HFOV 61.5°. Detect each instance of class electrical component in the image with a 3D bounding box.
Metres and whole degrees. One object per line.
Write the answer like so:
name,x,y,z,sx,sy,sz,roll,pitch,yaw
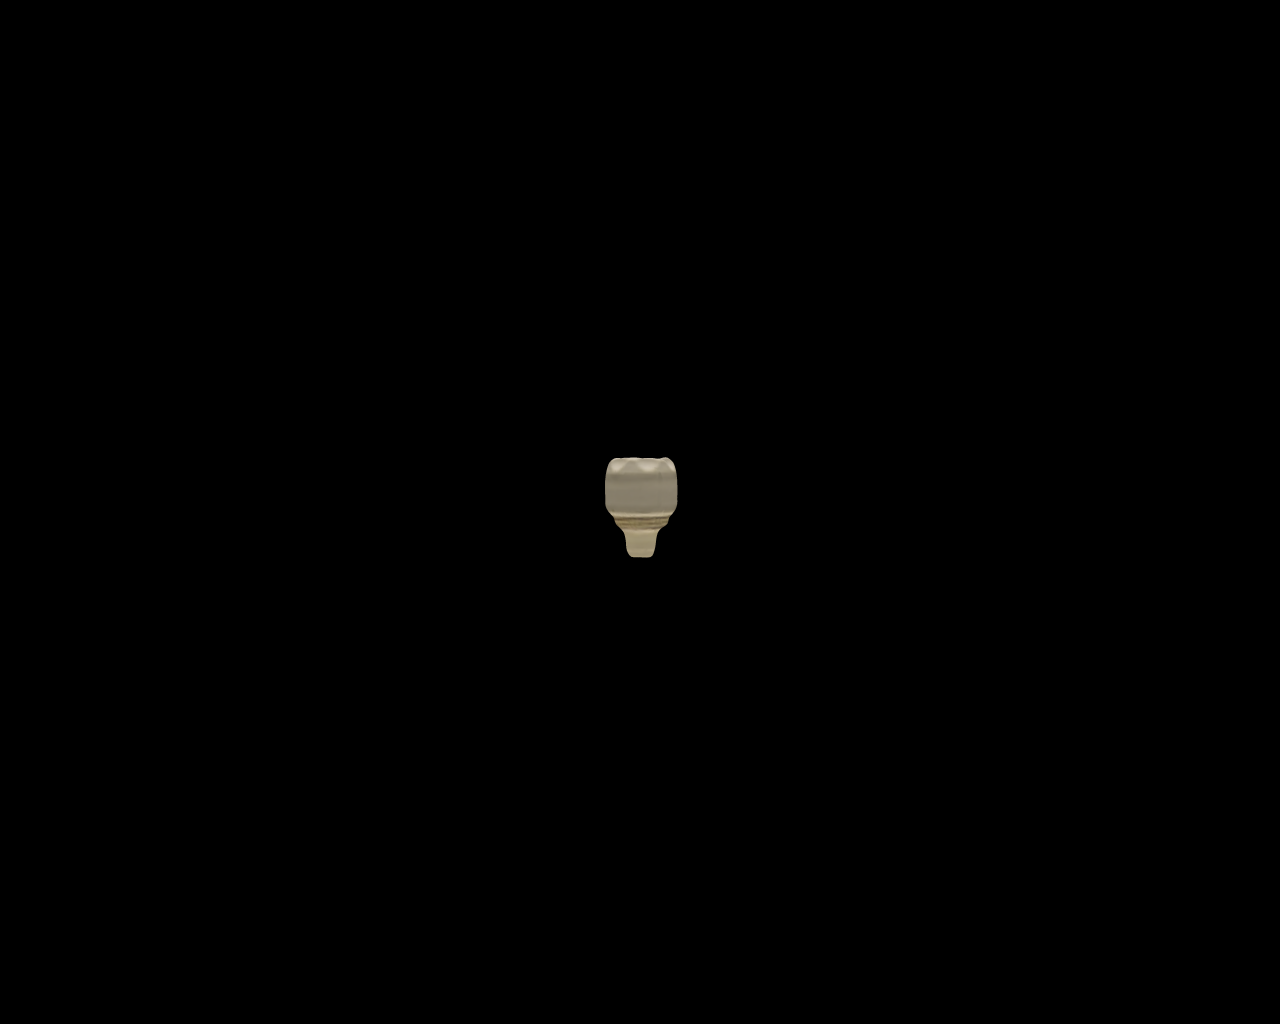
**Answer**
electrical component,0.001,-0.003,0.650,0.043,0.062,0.043,0,2,0
